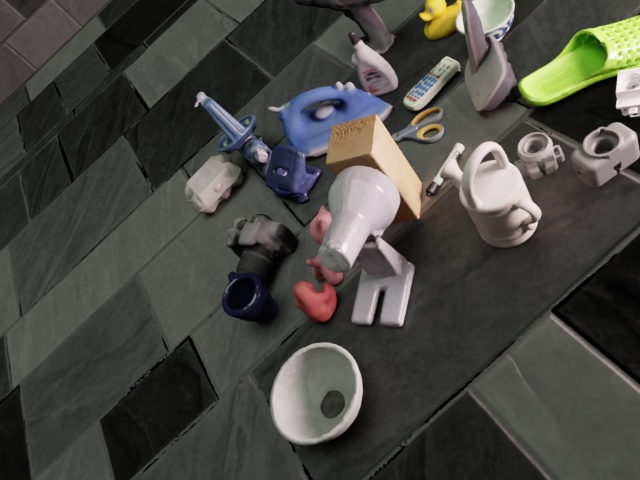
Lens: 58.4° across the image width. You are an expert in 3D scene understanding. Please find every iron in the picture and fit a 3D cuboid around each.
[{"bbox_3d":[0.017,-0.289,1.270,0.257,0.142,0.118,-19,50,23],"label":"iron"}]

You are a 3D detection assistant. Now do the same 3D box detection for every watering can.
[{"bbox_3d":[0.266,-0.078,0.910,0.172,0.195,0.101,6,64,38],"label":"watering can"}]

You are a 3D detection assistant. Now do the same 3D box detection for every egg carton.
[{"bbox_3d":[-0.261,-0.138,1.407,0.150,0.070,0.107,-47,45,-3],"label":"egg carton"}]

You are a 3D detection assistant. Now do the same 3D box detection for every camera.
[{"bbox_3d":[-0.140,0.022,1.188,0.142,0.101,0.137,3,62,36],"label":"camera"}]

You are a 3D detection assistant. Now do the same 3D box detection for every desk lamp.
[{"bbox_3d":[0.078,0.012,0.963,0.117,0.214,0.203,-4,57,33],"label":"desk lamp"}]

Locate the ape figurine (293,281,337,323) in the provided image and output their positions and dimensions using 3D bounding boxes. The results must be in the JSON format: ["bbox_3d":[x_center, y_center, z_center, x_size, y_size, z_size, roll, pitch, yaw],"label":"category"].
[{"bbox_3d":[-0.016,0.105,1.048,0.077,0.092,0.076,-15,52,26],"label":"ape figurine"}]

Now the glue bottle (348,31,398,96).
[{"bbox_3d":[0.105,-0.391,1.259,0.078,0.174,0.037,-13,53,27],"label":"glue bottle"}]

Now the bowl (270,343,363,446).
[{"bbox_3d":[0.005,0.258,0.937,0.167,0.075,0.167,-18,51,24],"label":"bowl"}]

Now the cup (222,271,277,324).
[{"bbox_3d":[-0.135,0.116,1.121,0.091,0.095,0.117,-42,45,2],"label":"cup"}]

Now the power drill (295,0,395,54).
[{"bbox_3d":[0.078,-0.534,1.354,0.228,0.209,0.075,-6,57,32],"label":"power drill"}]

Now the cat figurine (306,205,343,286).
[{"bbox_3d":[0.010,0.004,1.084,0.067,0.118,0.128,9,65,38],"label":"cat figurine"}]

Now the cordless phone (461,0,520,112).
[{"bbox_3d":[0.303,-0.349,1.083,0.094,0.186,0.147,-24,49,19],"label":"cordless phone"}]

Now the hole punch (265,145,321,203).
[{"bbox_3d":[-0.069,-0.146,1.264,0.108,0.091,0.101,18,71,41],"label":"hole punch"}]

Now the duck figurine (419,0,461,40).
[{"bbox_3d":[0.273,-0.515,1.292,0.104,0.086,0.077,-29,47,15],"label":"duck figurine"}]

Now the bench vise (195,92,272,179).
[{"bbox_3d":[-0.183,-0.255,1.330,0.206,0.220,0.121,20,72,42],"label":"bench vise"}]
